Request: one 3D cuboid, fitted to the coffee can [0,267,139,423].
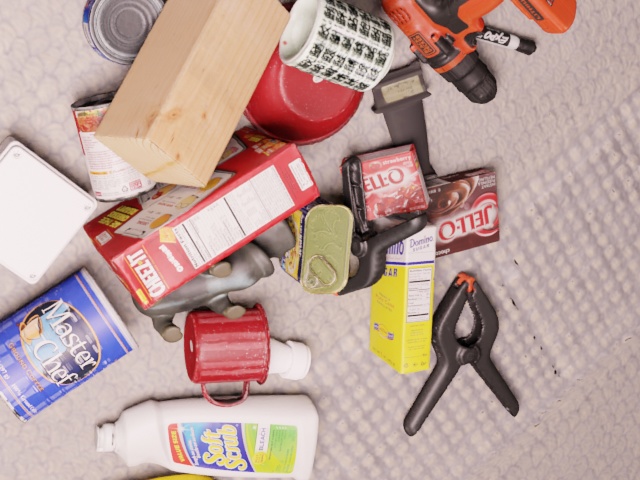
[{"bbox_3d":[-0.275,0.108,1.110,0.140,0.103,0.103,-34,114,-11],"label":"coffee can"}]

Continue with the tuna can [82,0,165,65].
[{"bbox_3d":[-0.198,-0.223,1.094,0.086,0.034,0.086,-6,106,-21],"label":"tuna can"}]

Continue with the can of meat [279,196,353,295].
[{"bbox_3d":[-0.008,0.002,1.204,0.057,0.084,0.102,-1,104,-23],"label":"can of meat"}]

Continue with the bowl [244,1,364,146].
[{"bbox_3d":[-0.011,-0.179,1.172,0.161,0.055,0.162,-6,105,-22],"label":"bowl"}]

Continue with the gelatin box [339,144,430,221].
[{"bbox_3d":[0.074,-0.065,1.228,0.089,0.030,0.073,-11,113,17],"label":"gelatin box"}]

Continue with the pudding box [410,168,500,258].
[{"bbox_3d":[0.161,-0.032,1.291,0.113,0.039,0.090,-14,109,-19],"label":"pudding box"}]

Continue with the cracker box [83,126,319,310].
[{"bbox_3d":[-0.124,-0.029,1.104,0.213,0.164,0.072,-34,112,-12],"label":"cracker box"}]

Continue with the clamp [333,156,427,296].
[{"bbox_3d":[0.058,0.002,1.212,0.039,0.120,0.172,-21,136,-38],"label":"clamp"}]

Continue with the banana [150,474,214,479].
[{"bbox_3d":[-0.198,0.297,1.212,0.197,0.037,0.070,-6,150,-20],"label":"banana"}]

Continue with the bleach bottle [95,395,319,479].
[{"bbox_3d":[-0.131,0.231,1.227,0.250,0.068,0.103,1,110,-19],"label":"bleach bottle"}]

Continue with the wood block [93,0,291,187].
[{"bbox_3d":[-0.124,-0.165,1.066,0.090,0.091,0.206,40,67,-43],"label":"wood block"}]

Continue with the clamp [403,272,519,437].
[{"bbox_3d":[0.191,0.145,1.352,0.164,0.036,0.210,0,103,-24],"label":"clamp"}]

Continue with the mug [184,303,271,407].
[{"bbox_3d":[-0.106,0.130,1.194,0.081,0.093,0.117,-1,99,-18],"label":"mug"}]

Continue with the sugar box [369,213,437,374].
[{"bbox_3d":[0.096,0.059,1.258,0.048,0.093,0.176,-7,106,-22],"label":"sugar box"}]

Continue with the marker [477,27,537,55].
[{"bbox_3d":[0.206,-0.241,1.266,0.121,0.020,0.020,11,99,-25],"label":"marker"}]

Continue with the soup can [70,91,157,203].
[{"bbox_3d":[-0.212,-0.097,1.102,0.068,0.069,0.102,-17,110,-18],"label":"soup can"}]

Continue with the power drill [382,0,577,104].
[{"bbox_3d":[0.183,-0.235,1.171,0.184,0.188,0.057,40,55,-26],"label":"power drill"}]
